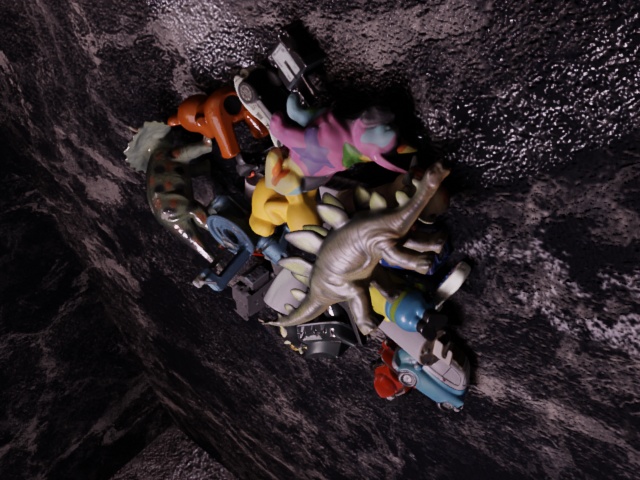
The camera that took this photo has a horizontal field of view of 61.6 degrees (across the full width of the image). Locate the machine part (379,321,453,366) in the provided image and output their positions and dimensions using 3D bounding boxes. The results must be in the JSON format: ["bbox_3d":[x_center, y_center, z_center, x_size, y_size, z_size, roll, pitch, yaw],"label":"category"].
[{"bbox_3d":[0.155,0.152,0.985,0.243,0.079,0.079,38,148,47],"label":"machine part"}]

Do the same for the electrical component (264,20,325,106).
[{"bbox_3d":[-0.030,-0.277,0.858,0.119,0.048,0.075,51,148,0],"label":"electrical component"}]

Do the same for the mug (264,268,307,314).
[{"bbox_3d":[-0.061,0.110,1.235,0.081,0.109,0.107,34,101,36],"label":"mug"}]

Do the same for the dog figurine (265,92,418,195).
[{"bbox_3d":[0.033,-0.132,0.821,0.219,0.108,0.191,18,127,13],"label":"dog figurine"}]

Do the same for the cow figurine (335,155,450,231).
[{"bbox_3d":[0.109,-0.056,0.846,0.195,0.085,0.127,-5,123,31],"label":"cow figurine"}]

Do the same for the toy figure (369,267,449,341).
[{"bbox_3d":[0.133,0.099,0.920,0.180,0.082,0.089,35,157,51],"label":"toy figure"}]

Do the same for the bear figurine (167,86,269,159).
[{"bbox_3d":[-0.208,-0.231,1.060,0.196,0.120,0.131,-1,124,53],"label":"bear figurine"}]

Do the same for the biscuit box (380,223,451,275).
[{"bbox_3d":[0.125,0.006,0.929,0.203,0.063,0.059,9,128,46],"label":"biscuit box"}]

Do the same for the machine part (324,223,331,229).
[{"bbox_3d":[-0.002,-0.003,1.101,0.139,0.039,0.084,-1,122,50],"label":"machine part"}]

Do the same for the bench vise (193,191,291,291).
[{"bbox_3d":[-0.166,0.022,1.126,0.223,0.240,0.129,49,147,-20],"label":"bench vise"}]

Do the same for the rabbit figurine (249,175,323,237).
[{"bbox_3d":[-0.045,-0.065,1.021,0.173,0.122,0.162,46,131,46],"label":"rabbit figurine"}]

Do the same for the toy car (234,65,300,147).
[{"bbox_3d":[-0.072,-0.219,0.943,0.201,0.073,0.056,53,147,-1],"label":"toy car"}]

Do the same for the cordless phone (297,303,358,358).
[{"bbox_3d":[-0.002,0.173,1.236,0.147,0.089,0.184,-14,101,44],"label":"cordless phone"}]

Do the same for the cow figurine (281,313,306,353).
[{"bbox_3d":[-0.057,0.227,1.336,0.068,0.098,0.167,20,135,31],"label":"cow figurine"}]

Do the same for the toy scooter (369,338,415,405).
[{"bbox_3d":[0.158,0.273,1.137,0.135,0.075,0.184,50,144,3],"label":"toy scooter"}]

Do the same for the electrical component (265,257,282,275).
[{"bbox_3d":[-0.095,0.063,1.293,0.094,0.021,0.063,20,136,38],"label":"electrical component"}]

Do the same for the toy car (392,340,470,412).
[{"bbox_3d":[0.222,0.236,1.001,0.162,0.109,0.103,39,129,5],"label":"toy car"}]

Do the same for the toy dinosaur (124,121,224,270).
[{"bbox_3d":[-0.323,-0.109,1.200,0.131,0.192,0.405,125,134,-68],"label":"toy dinosaur"}]

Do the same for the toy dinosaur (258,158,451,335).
[{"bbox_3d":[0.040,0.040,0.840,0.198,0.105,0.471,41,127,7],"label":"toy dinosaur"}]

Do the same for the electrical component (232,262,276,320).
[{"bbox_3d":[-0.161,0.122,1.347,0.058,0.115,0.134,35,146,21],"label":"electrical component"}]
